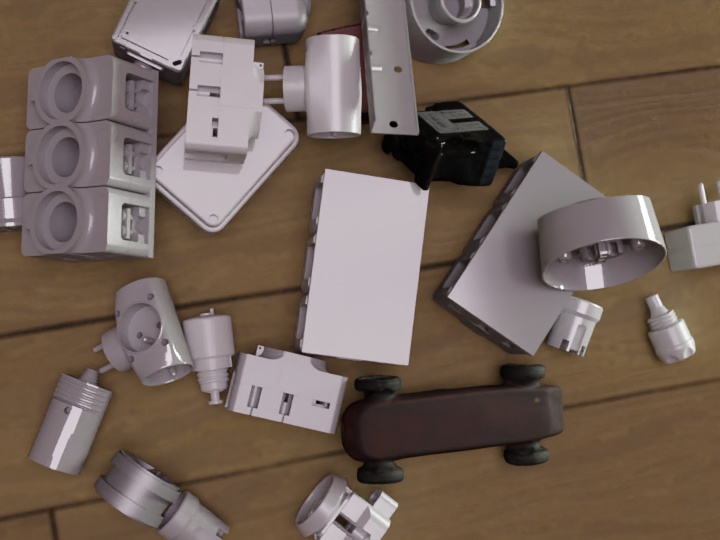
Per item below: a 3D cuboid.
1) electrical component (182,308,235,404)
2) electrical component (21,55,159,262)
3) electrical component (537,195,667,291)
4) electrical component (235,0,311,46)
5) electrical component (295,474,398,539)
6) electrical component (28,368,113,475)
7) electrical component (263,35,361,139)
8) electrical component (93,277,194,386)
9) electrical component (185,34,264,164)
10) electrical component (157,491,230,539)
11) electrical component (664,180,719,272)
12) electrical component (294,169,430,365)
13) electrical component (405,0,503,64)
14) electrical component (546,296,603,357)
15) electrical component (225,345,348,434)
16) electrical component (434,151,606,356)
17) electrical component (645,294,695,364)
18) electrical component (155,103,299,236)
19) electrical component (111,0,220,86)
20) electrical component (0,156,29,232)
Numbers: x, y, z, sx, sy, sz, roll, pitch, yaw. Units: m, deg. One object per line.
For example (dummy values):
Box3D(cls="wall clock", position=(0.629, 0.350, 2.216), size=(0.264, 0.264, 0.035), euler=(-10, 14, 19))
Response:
Box3D(cls="electrical component", position=(-0.123, 0.071, 0.883), size=(0.040, 0.040, 0.078), euler=(-6, 87, -11))
Box3D(cls="electrical component", position=(-0.213, -0.084, 0.840), size=(0.089, 0.062, 0.150), euler=(-2, 84, 30))
Box3D(cls="electrical component", position=(0.190, -0.022, 0.855), size=(0.099, 0.099, 0.064), euler=(-7, 81, -11))
Box3D(cls="electrical component", position=(-0.075, -0.241, 0.908), size=(0.059, 0.054, 0.095), euler=(-7, 87, -11))
Box3D(cls="electrical component", position=(-0.016, 0.205, 0.883), size=(0.057, 0.058, 0.078), euler=(39, 80, -8))
Box3D(cls="electrical component", position=(-0.229, 0.117, 0.858), size=(0.043, 0.043, 0.081), euler=(22, 82, -8))
Box3D(cls="electrical component", position=(-0.039, -0.145, 0.863), size=(0.079, 0.044, 0.077), euler=(-1, 90, 4))
Box3D(cls="electrical component", position=(-0.181, 0.057, 0.867), size=(0.079, 0.044, 0.077), euler=(-27, 70, 14))
Box3D(cls="electrical component", position=(-0.105, -0.131, 0.836), size=(0.056, 0.050, 0.089), euler=(4, 84, -9))
Box3D(cls="electrical component", position=(-0.134, 0.208, 0.871), size=(0.046, 0.040, 0.040), euler=(39, 80, -11))
Box3D(cls="electrical component", position=(0.321, -0.043, 0.968), size=(0.083, 0.047, 0.075), euler=(-9, 87, -11))
Box3D(cls="electrical component", position=(0.000, 0.000, 0.899), size=(0.089, 0.062, 0.150), euler=(8, 84, -10))
Box3D(cls="electrical component", position=(0.073, -0.232, 0.941), size=(0.099, 0.064, 0.099), euler=(-1, 93, -23))
Box3D(cls="electrical component", position=(0.186, 0.049, 0.941), size=(0.040, 0.040, 0.046), euler=(19, 88, -8))
Box3D(cls="electrical component", position=(-0.060, 0.096, 0.887), size=(0.089, 0.050, 0.055), euler=(14, 84, -9))
Box3D(cls="electrical component", position=(0.143, -0.012, 0.926), size=(0.089, 0.062, 0.150), euler=(35, 81, -6))
Box3D(cls="electrical component", position=(0.273, 0.051, 0.959), size=(0.035, 0.035, 0.061), euler=(-24, 87, -11))
Box3D(cls="electrical component", position=(-0.114, -0.092, 0.888), size=(0.078, 0.057, 0.113), euler=(41, 80, -5))
Box3D(cls="electrical component", position=(-0.162, -0.197, 0.885), size=(0.062, 0.061, 0.096), euler=(25, 82, -8))
Box3D(cls="electrical component", position=(-0.281, -0.060, 0.862), size=(0.045, 0.045, 0.055), euler=(-5, 87, -11))
